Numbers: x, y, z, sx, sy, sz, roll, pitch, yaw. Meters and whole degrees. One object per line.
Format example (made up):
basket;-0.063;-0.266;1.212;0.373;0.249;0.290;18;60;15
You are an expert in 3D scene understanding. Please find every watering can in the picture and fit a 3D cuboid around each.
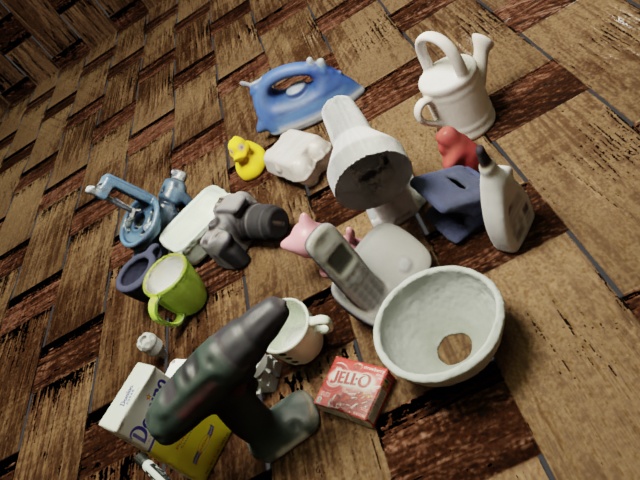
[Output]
watering can;0.220;-0.271;0.957;0.100;0.195;0.173;9;57;42

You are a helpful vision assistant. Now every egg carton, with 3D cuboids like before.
egg carton;-0.045;-0.165;1.152;0.149;0.070;0.107;23;68;47

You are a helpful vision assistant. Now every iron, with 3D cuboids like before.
iron;-0.045;-0.336;1.262;0.257;0.142;0.118;-18;43;23

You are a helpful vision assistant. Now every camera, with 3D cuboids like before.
camera;-0.137;-0.027;1.060;0.136;0.101;0.143;5;55;40

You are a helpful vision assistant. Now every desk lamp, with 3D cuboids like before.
desk lamp;0.078;-0.112;0.892;0.118;0.214;0.203;-29;40;10

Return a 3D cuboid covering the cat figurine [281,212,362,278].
cat figurine;0.008;0.003;0.908;0.127;0.118;0.067;-6;49;33

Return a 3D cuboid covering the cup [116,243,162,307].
cup;-0.321;0.075;1.104;0.091;0.095;0.118;-3;50;35

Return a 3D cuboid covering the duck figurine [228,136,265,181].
duck figurine;-0.166;-0.192;1.256;0.077;0.086;0.104;-22;41;18

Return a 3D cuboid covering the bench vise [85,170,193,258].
bench vise;-0.372;-0.079;1.194;0.121;0.220;0.207;-7;48;32

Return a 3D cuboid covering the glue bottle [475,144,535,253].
glue bottle;0.236;-0.062;0.756;0.037;0.174;0.078;13;60;44

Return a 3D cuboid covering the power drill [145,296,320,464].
power drill;-0.091;0.191;0.725;0.229;0.209;0.075;-36;39;1

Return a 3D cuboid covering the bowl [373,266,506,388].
bowl;0.156;0.118;0.718;0.167;0.075;0.167;-20;42;20

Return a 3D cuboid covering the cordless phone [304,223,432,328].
cordless phone;0.065;0.022;0.794;0.093;0.186;0.148;16;62;45

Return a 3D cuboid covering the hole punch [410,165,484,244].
hole punch;0.202;-0.069;0.855;0.101;0.091;0.108;-37;39;1

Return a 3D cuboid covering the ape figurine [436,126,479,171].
ape figurine;0.215;-0.147;0.920;0.075;0.092;0.078;9;58;42
